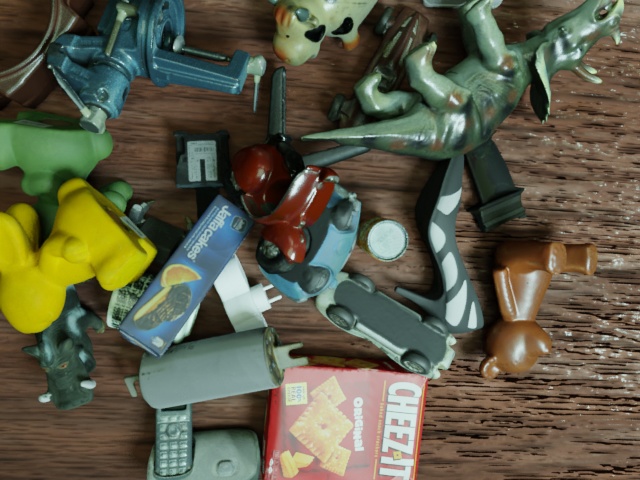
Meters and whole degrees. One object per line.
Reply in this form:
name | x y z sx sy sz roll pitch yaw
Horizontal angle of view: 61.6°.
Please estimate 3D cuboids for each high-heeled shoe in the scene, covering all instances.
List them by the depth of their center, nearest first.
high-heeled shoe | 0.198 0.007 0.746 0.145 0.086 0.248 19 96 -10

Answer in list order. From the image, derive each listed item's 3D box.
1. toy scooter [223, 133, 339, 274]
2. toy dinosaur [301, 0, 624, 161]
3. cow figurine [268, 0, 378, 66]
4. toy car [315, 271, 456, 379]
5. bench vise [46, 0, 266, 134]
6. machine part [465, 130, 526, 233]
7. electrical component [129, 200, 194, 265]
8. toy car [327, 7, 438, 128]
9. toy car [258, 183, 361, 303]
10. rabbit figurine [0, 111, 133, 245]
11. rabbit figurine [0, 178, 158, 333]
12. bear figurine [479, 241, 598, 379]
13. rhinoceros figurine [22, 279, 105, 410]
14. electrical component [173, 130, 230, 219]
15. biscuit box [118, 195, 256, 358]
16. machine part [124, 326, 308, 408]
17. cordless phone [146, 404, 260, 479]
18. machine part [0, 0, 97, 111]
toy scooter | -0.041 -0.062 0.630 0.135 0.075 0.184 -45 53 28
toy dinosaur | 0.182 -0.179 0.689 0.405 0.131 0.192 -37 105 -2
cow figurine | 0.013 -0.302 0.678 0.086 0.127 0.195 42 93 27
toy car | 0.090 0.113 0.731 0.202 0.056 0.073 31 64 5
bench vise | -0.190 -0.217 0.652 0.241 0.128 0.224 12 58 -1
machine part | 0.241 -0.085 0.765 0.084 0.039 0.138 -19 97 0
electrical component | -0.213 -0.011 0.710 0.102 0.078 0.045 26 115 -1
toy car | 0.088 -0.225 0.735 0.089 0.053 0.202 29 91 -4
toy car | -0.001 -0.002 0.710 0.109 0.103 0.161 36 102 28
rabbit figurine | -0.325 -0.067 0.687 0.159 0.121 0.170 6 111 -13
rabbit figurine | -0.296 0.025 0.601 0.173 0.122 0.162 -46 106 1
bear figurine | 0.290 0.098 0.736 0.120 0.132 0.195 7 86 -34
rhinoceros figurine | -0.325 0.116 0.682 0.073 0.112 0.190 -14 87 -7
electrical component | -0.156 -0.086 0.719 0.075 0.048 0.119 1 92 -5
biscuit box | -0.160 0.042 0.657 0.063 0.059 0.202 35 66 -8
machine part | -0.135 0.160 0.677 0.243 0.079 0.079 -12 95 11
cordless phone | -0.156 0.254 0.730 0.147 0.088 0.184 -3 75 -5
machine part | -0.405 -0.281 0.663 0.201 0.087 0.201 41 88 -8
